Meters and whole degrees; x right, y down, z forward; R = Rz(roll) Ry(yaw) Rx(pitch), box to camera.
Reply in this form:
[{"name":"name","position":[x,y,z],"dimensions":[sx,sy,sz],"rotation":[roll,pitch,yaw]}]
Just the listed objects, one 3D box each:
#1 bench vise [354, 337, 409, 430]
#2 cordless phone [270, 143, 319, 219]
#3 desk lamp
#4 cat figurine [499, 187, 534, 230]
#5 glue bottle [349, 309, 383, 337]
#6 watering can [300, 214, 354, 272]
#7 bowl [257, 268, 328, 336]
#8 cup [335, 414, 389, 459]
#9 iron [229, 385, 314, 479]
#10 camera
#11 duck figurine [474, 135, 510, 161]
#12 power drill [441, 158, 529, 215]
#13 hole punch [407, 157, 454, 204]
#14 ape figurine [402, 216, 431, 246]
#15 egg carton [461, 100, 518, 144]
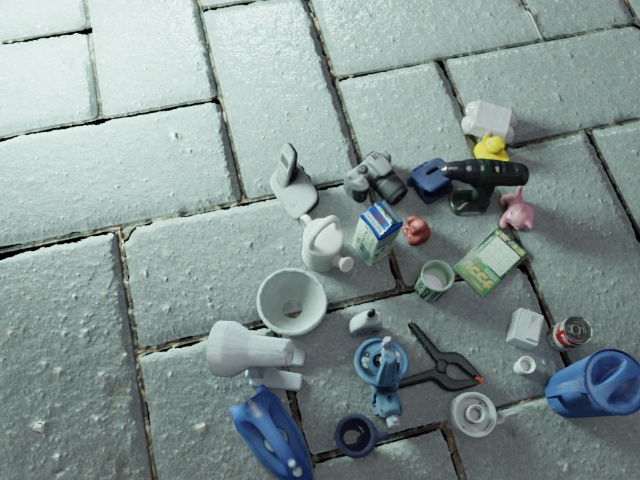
[{"name":"bench vise","position":[0.156,0.297,1.256],"dimensions":[0.121,0.220,0.207],"rotation":[-25,72,-12]},{"name":"cordless phone","position":[-0.062,-0.150,1.441],"dimensions":[0.094,0.185,0.147],"rotation":[-33,73,-14]},{"name":"desk lamp","position":[-0.134,0.255,1.259],"dimensions":[0.203,0.213,0.118],"rotation":[6,68,0]},{"name":"cat figurine","position":[0.514,-0.079,1.481],"dimensions":[0.067,0.118,0.128],"rotation":[6,68,0]},{"name":"glue bottle","position":[0.112,0.186,1.323],"dimensions":[0.078,0.173,0.037],"rotation":[-4,68,-4]},{"name":"watering can","position":[0.014,0.004,1.379],"dimensions":[0.172,0.194,0.101],"rotation":[28,70,8]},{"name":"bowl","position":[-0.068,0.156,1.378],"dimensions":[0.167,0.075,0.167],"rotation":[1,68,-3]},{"name":"cup","position":[0.088,0.434,1.264],"dimensions":[0.118,0.095,0.091],"rotation":[0,68,-3]},{"name":"iron","position":[-0.089,0.436,1.229],"dimensions":[0.119,0.141,0.258],"rotation":[-35,74,-15]},{"name":"camera","position":[0.154,-0.153,1.499],"dimensions":[0.143,0.101,0.136],"rotation":[-37,74,-16]},{"name":"duck figurine","position":[0.478,-0.245,1.562],"dimensions":[0.104,0.086,0.077],"rotation":[43,72,13]},{"name":"power drill","position":[0.397,-0.139,1.449],"dimensions":[0.229,0.208,0.075],"rotation":[-5,68,-5]},{"name":"hole punch","position":[0.299,-0.166,1.518],"dimensions":[0.109,0.091,0.101],"rotation":[-32,73,-14]},{"name":"ape figurine","position":[0.248,-0.028,1.459],"dimensions":[0.076,0.092,0.078],"rotation":[18,68,4]},{"name":"egg carton","position":[0.474,-0.328,1.604],"dimensions":[0.150,0.069,0.107],"rotation":[17,68,4]}]
